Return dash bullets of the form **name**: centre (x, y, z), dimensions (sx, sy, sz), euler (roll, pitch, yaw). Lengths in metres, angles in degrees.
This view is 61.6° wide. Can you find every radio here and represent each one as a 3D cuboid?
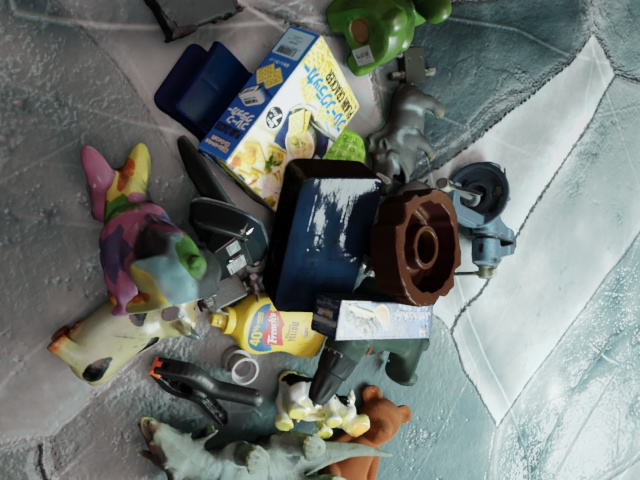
- **radio**: centre (-0.002, -0.002, 0.794), dimensions (0.131, 0.073, 0.229), euler (1, 116, -25)

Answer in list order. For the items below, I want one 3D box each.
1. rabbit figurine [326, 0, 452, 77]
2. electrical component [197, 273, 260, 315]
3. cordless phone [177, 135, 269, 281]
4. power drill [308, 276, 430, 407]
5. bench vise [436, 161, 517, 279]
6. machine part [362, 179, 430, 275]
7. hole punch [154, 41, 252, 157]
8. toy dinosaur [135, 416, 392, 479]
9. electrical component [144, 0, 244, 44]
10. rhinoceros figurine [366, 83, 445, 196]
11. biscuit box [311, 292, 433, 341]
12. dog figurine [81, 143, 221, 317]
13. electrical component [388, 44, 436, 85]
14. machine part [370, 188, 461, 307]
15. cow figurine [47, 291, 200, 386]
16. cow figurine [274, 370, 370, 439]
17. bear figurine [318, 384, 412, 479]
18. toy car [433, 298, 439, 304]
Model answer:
- **rabbit figurine**: centre (0.117, -0.352, 0.814), dimensions (0.170, 0.159, 0.121), euler (-43, 108, -30)
- **electrical component**: centre (-0.137, 0.070, 0.803), dimensions (0.102, 0.045, 0.078), euler (-19, 89, -30)
- **cordless phone**: centre (-0.152, -0.048, 0.760), dimensions (0.089, 0.146, 0.184), euler (-29, 72, -10)
- **power drill**: centre (0.089, 0.190, 0.922), dimensions (0.207, 0.086, 0.232), euler (29, 79, -35)
- **bench vise**: centre (0.269, -0.046, 0.949), dimensions (0.240, 0.129, 0.223), euler (17, 85, -49)
- **machine part**: centre (0.129, -0.024, 0.882), dimensions (0.243, 0.079, 0.079), euler (-51, 122, -40)
- **hole punch**: centre (-0.145, -0.196, 0.733), dimensions (0.115, 0.092, 0.142), euler (35, 81, -33)
- **toy dinosaur**: centre (-0.092, 0.348, 0.837), dimensions (0.404, 0.192, 0.131), euler (16, 77, -36)
- **electrical component**: centre (-0.179, -0.341, 0.700), dimensions (0.115, 0.058, 0.134), euler (-33, 115, -20)
- **rhinoceros figurine**: centre (0.132, -0.163, 0.892), dimensions (0.112, 0.073, 0.190), euler (18, 92, -31)
- **biscuit box**: centre (0.085, 0.116, 0.817), dimensions (0.202, 0.063, 0.059), euler (6, 93, -37)
- **dog figurine**: centre (-0.218, -0.021, 0.661), dimensions (0.108, 0.192, 0.219), euler (-16, 90, -42)
- **electrical component**: centre (0.154, -0.295, 0.904), dimensions (0.094, 0.021, 0.063), euler (-13, 106, -24)
- **machine part**: centre (0.142, 0.010, 0.790), dimensions (0.179, 0.056, 0.179), euler (1, 89, -46)
- **cow figurine**: centre (-0.255, 0.121, 0.746), dimensions (0.195, 0.086, 0.127), euler (-40, 110, -17)
- **cow figurine**: centre (0.005, 0.280, 0.914), dimensions (0.167, 0.098, 0.068), euler (21, 126, -24)
- **bear figurine**: centre (0.085, 0.370, 0.955), dimensions (0.120, 0.132, 0.196), euler (39, 89, -9)
- **toy car**: centre (0.187, 0.050, 0.945), dimensions (0.089, 0.053, 0.201), euler (-45, 144, -24)
